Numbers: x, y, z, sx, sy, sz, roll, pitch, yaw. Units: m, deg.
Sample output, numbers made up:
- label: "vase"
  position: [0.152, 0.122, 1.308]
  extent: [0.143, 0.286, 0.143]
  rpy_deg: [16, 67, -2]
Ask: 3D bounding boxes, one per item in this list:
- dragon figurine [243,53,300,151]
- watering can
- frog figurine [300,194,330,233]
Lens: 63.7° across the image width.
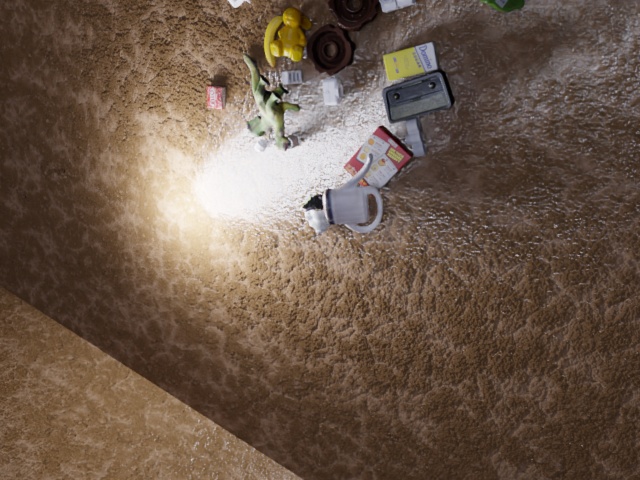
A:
- label: "dragon figurine"
  position: [-0.228, -0.513, 2.024]
  extent: [0.415, 0.123, 0.238]
  rpy_deg: [52, 124, 19]
- label: "watering can"
  position: [0.116, -0.163, 1.901]
  extent: [0.224, 0.106, 0.340]
  rpy_deg: [-4, 127, 8]
- label: "frog figurine"
  position: [0.006, -0.104, 2.075]
  extent: [0.137, 0.126, 0.156]
  rpy_deg: [-15, 138, 19]
